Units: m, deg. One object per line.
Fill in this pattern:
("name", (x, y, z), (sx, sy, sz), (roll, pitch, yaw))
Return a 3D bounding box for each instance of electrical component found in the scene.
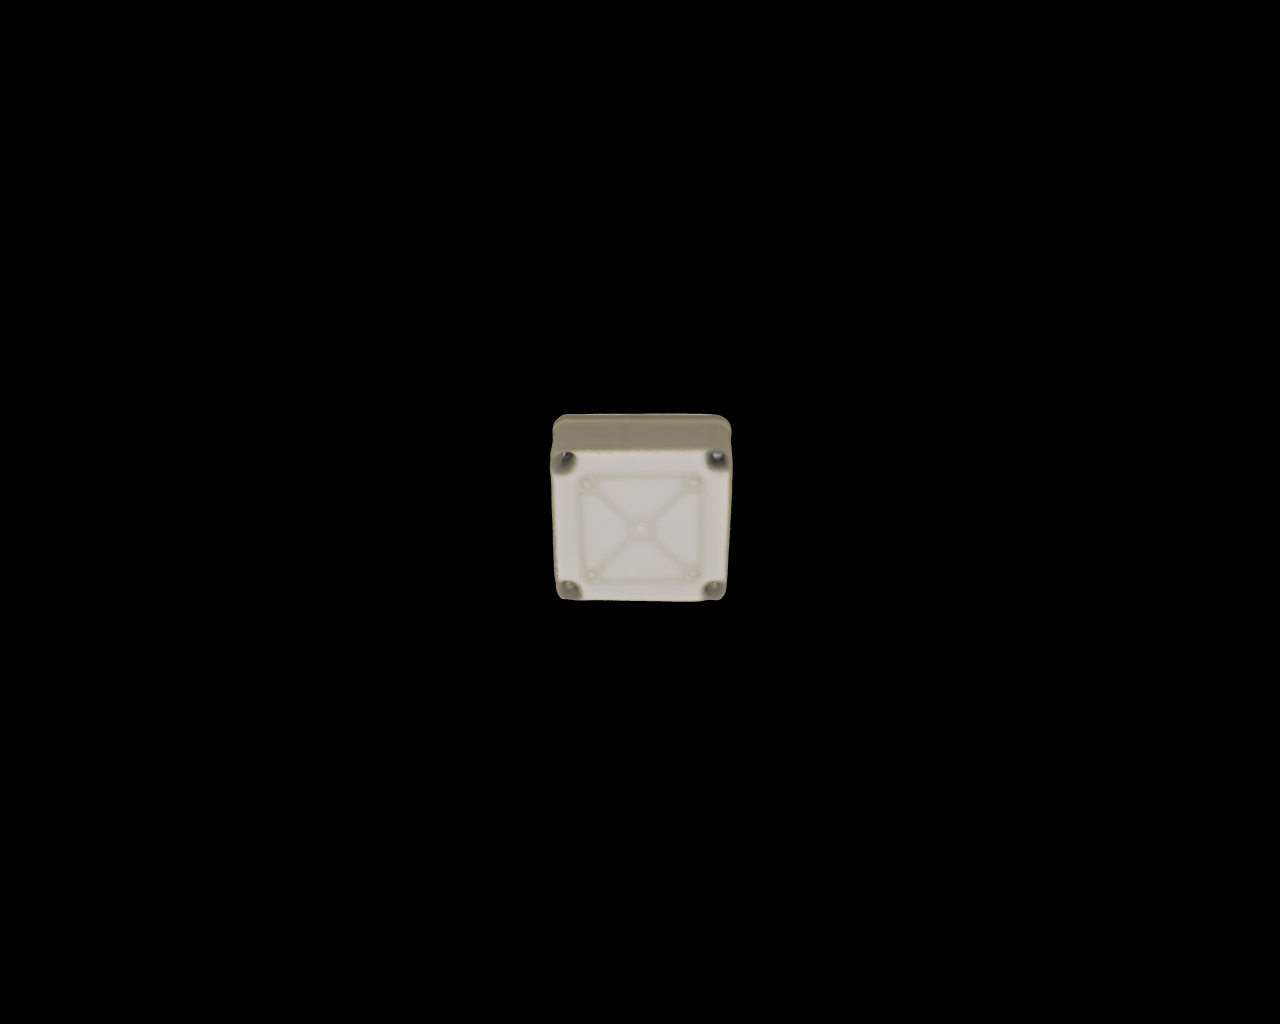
("electrical component", (0.001, -0.003, 0.650), (0.109, 0.108, 0.056), (0, 28, 0))
